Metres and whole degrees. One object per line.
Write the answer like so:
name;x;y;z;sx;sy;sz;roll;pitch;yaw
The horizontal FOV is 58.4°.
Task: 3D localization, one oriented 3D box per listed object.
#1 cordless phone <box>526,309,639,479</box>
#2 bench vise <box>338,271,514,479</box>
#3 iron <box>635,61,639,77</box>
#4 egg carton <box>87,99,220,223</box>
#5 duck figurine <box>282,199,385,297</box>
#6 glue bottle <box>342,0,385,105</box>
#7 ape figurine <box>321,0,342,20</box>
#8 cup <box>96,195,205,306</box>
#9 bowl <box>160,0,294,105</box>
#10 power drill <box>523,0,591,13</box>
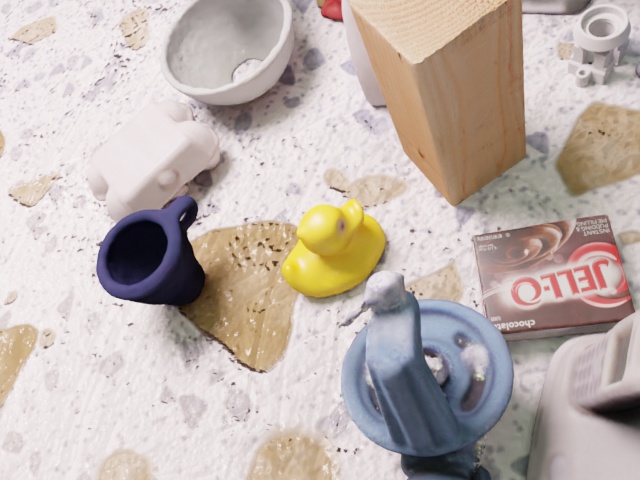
cordless phone;0.181;0.119;0.354;0.094;0.185;0.148;8;70;23
bench vise;0.079;0.116;0.372;0.121;0.220;0.207;-25;60;8
iron;0.399;-0.197;0.446;0.257;0.142;0.118;-7;64;17
egg carton;-0.187;-0.086;0.649;0.150;0.070;0.107;-45;60;-4
duck figurine;0.005;0.002;0.529;0.104;0.086;0.077;-34;60;2
glue bottle;0.046;-0.212;0.562;0.037;0.173;0.078;-3;66;19
ape figurine;0.025;-0.299;0.657;0.076;0.092;0.077;-21;61;10
cup;-0.149;0.018;0.572;0.091;0.095;0.118;32;80;29
bowl;-0.098;-0.218;0.674;0.167;0.075;0.167;-8;64;17
power drill;0.214;-0.313;0.527;0.228;0.209;0.076;11;71;24
